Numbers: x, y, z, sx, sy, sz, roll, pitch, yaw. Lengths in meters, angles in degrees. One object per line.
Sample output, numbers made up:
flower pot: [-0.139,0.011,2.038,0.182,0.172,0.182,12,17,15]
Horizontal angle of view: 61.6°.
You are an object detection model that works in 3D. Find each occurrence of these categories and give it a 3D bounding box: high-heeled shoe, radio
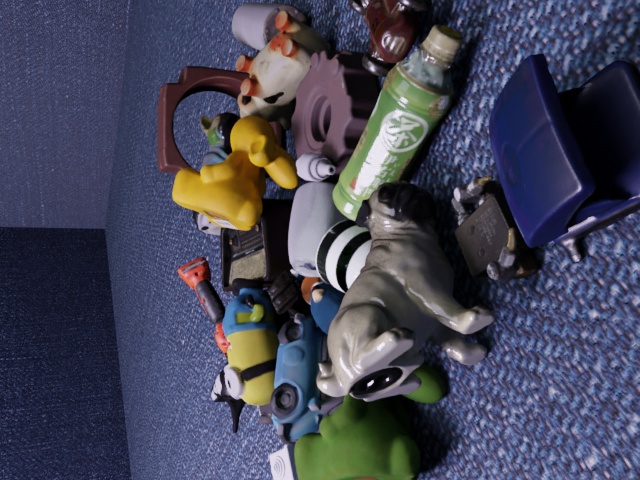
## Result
high-heeled shoe: [-0.144,0.221,0.936,0.249,0.086,0.145,-124,38,-72]
radio: [-0.103,0.014,0.913,0.230,0.073,0.131,-19,73,59]

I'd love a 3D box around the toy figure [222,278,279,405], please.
toy figure: [-0.095,0.146,0.779,0.082,0.089,0.180,50,-148,-61]

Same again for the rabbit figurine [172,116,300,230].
rabbit figurine: [-0.113,-0.108,0.780,0.163,0.121,0.173,1,65,45]

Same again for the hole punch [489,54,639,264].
hole punch: [0.170,-0.061,0.391,0.115,0.092,0.142,-47,52,57]

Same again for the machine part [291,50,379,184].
machine part: [0.017,-0.158,0.712,0.179,0.056,0.179,3,94,63]

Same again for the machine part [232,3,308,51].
machine part: [-0.086,-0.350,0.887,0.243,0.079,0.079,43,127,56]

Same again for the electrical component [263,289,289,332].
electrical component: [-0.074,0.138,0.878,0.075,0.048,0.119,-36,75,59]

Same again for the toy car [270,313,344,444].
toy car: [-0.004,0.180,0.693,0.109,0.103,0.161,80,-165,-60]

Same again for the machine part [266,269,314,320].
machine part: [-0.040,0.087,0.769,0.138,0.039,0.084,63,-173,-69]

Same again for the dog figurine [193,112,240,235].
dog figurine: [-0.191,-0.140,1.057,0.191,0.108,0.219,127,140,-52]

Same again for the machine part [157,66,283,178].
machine part: [-0.168,-0.177,0.903,0.087,0.201,0.201,178,92,-64]

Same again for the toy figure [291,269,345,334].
toy figure: [0.008,0.075,0.713,0.155,0.058,0.064,-127,21,-59]

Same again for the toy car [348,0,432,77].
toy car: [0.067,-0.264,0.593,0.089,0.053,0.202,117,155,-45]

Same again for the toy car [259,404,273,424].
toy car: [-0.046,0.241,0.823,0.202,0.056,0.073,-36,52,55]

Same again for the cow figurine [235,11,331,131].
cow figurine: [-0.059,-0.239,0.811,0.195,0.127,0.085,-34,59,41]

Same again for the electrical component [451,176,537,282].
electrical component: [0.148,-0.009,0.472,0.078,0.045,0.102,-44,52,52]

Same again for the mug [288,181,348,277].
mug: [-0.001,-0.002,0.690,0.109,0.081,0.107,73,-153,-54]

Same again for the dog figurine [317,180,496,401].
dog figurine: [0.055,0.040,0.518,0.121,0.172,0.191,91,159,-51]

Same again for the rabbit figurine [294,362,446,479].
rabbit figurine: [0.050,0.174,0.586,0.159,0.121,0.170,-49,33,46]
